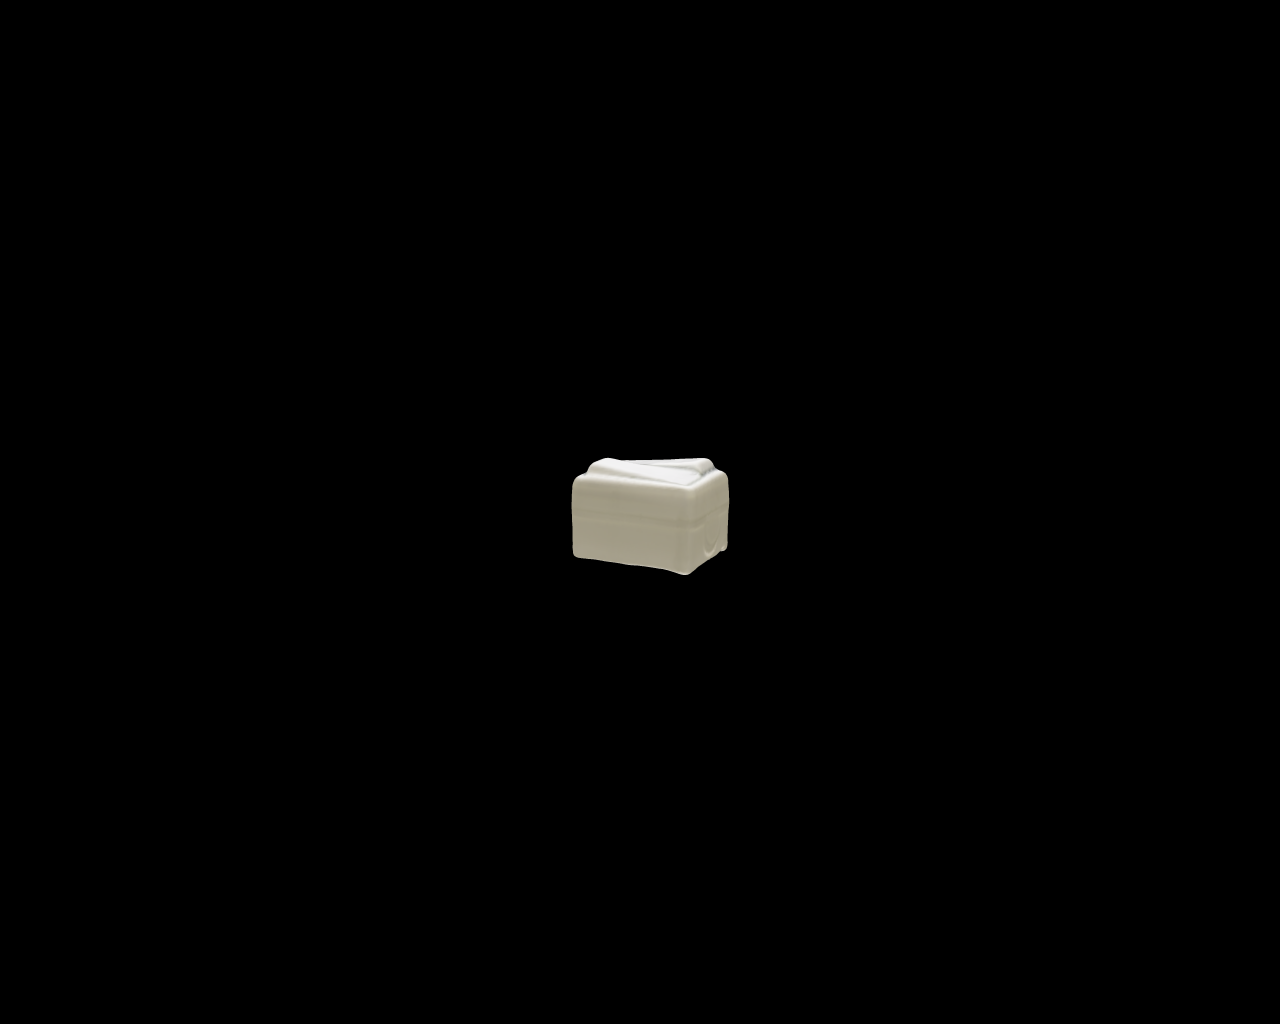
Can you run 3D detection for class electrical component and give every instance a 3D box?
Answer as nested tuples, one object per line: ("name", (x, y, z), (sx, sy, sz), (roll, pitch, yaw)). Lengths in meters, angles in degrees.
("electrical component", (0.001, -0.003, 0.650), (0.096, 0.061, 0.062), (7, 16, 26))
